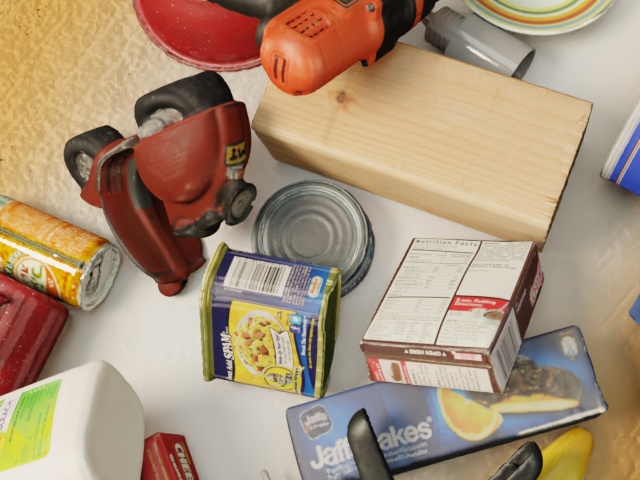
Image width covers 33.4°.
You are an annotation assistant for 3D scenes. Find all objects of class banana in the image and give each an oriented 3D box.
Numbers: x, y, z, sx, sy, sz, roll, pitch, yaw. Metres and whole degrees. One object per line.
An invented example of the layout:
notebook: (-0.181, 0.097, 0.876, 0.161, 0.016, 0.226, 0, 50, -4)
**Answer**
banana: (0.095, 0.186, 0.701, 0.198, 0.037, 0.069, -20, 78, 5)

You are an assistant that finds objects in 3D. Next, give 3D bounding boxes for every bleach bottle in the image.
bleach bottle: (-0.237, 0.160, 0.686, 0.251, 0.068, 0.102, -20, 37, 14)

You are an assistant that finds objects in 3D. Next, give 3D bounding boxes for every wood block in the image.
wood block: (0.071, -0.074, 0.733, 0.206, 0.090, 0.091, 20, 83, 13)

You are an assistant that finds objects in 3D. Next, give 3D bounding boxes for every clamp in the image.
clamp: (0.074, 0.191, 0.661, 0.120, 0.039, 0.171, 3, 98, 9)

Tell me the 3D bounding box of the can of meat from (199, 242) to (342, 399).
can of meat: (-0.032, 0.057, 0.719, 0.084, 0.102, 0.057, 10, 42, 9)

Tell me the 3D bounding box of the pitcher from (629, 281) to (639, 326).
pitcher: (0.263, 0.139, 0.632, 0.145, 0.149, 0.243, 4, 82, 5)

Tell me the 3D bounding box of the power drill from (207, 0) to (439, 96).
power drill: (-0.017, -0.183, 0.704, 0.188, 0.057, 0.184, 32, 50, 25)

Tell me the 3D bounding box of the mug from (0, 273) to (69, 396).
mug: (-0.230, 0.066, 0.743, 0.093, 0.117, 0.081, 25, 78, 1)

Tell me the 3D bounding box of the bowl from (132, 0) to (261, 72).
bowl: (-0.073, -0.212, 0.803, 0.162, 0.055, 0.162, -2, 78, 9)

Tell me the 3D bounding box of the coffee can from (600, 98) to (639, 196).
coffee can: (0.268, -0.054, 0.688, 0.140, 0.102, 0.103, 30, 84, 13)

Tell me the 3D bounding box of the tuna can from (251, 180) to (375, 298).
tuna can: (-0.005, 0.001, 0.758, 0.086, 0.033, 0.086, -2, 78, 9)

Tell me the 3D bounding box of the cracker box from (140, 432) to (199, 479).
cracker box: (-0.166, 0.246, 0.716, 0.214, 0.072, 0.164, -24, 75, 5)

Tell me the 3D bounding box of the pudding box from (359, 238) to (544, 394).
pudding box: (0.087, 0.045, 0.692, 0.090, 0.039, 0.113, 1, 37, 28)
